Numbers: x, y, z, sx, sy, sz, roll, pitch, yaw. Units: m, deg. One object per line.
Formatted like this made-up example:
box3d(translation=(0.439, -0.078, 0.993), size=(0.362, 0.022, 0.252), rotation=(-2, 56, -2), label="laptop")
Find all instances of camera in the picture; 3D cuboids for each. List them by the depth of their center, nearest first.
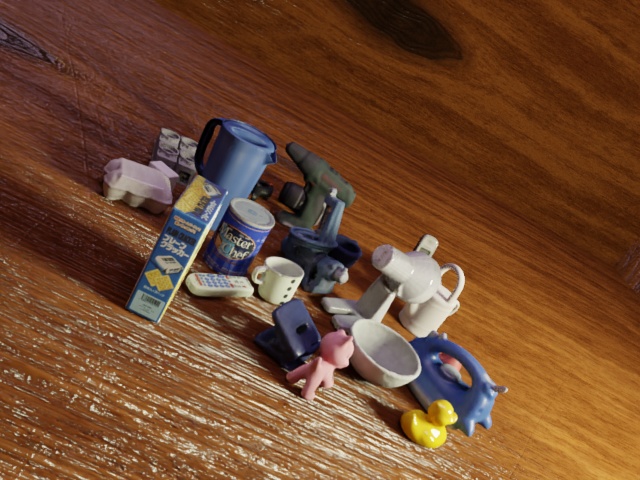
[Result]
box3d(translation=(-0.043, -0.130, 1.671), size=(0.137, 0.100, 0.143), rotation=(27, 23, -12), label="camera")

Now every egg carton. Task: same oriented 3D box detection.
box3d(translation=(-0.396, -0.118, 1.246), size=(0.151, 0.069, 0.107), rotation=(18, 27, -30), label="egg carton")

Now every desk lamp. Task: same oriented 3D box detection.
box3d(translation=(0.145, 0.108, 1.287), size=(0.204, 0.213, 0.117), rotation=(11, 30, -40), label="desk lamp")

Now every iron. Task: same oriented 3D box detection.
box3d(translation=(0.265, 0.274, 1.196), size=(0.119, 0.141, 0.257), rotation=(3, 36, -48), label="iron")

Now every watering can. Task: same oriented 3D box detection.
box3d(translation=(0.281, 0.143, 1.411), size=(0.173, 0.194, 0.100), rotation=(2, 37, -50), label="watering can")

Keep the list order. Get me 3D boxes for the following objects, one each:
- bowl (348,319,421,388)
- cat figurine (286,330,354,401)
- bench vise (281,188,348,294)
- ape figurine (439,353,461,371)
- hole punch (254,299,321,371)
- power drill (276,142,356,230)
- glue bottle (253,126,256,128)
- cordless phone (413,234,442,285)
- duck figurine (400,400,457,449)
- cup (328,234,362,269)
box3d(translation=(0.117, 0.242, 1.160), size=(0.168, 0.074, 0.167), rotation=(27, 23, -12), label="bowl")
box3d(translation=(0.014, 0.213, 1.034), size=(0.067, 0.117, 0.128), rotation=(40, 24, 18), label="cat figurine")
box3d(translation=(0.019, 0.004, 1.328), size=(0.207, 0.219, 0.122), rotation=(41, 25, 21), label="bench vise")
box3d(translation=(0.292, 0.273, 1.294), size=(0.078, 0.092, 0.076), rotation=(24, 24, -17), label="ape figurine")
box3d(translation=(-0.047, 0.174, 1.070), size=(0.101, 0.091, 0.109), rotation=(38, 24, 15), label="hole punch")
box3d(translation=(-0.031, -0.126, 1.541), size=(0.230, 0.208, 0.075), rotation=(28, 23, -10), label="power drill")
box3d(translation=(-0.217, -0.238, 1.578), size=(0.078, 0.173, 0.037), rotation=(18, 27, -30), label="glue bottle")
box3d(translation=(0.285, 0.083, 1.547), size=(0.148, 0.185, 0.094), rotation=(24, 24, -19), label="cordless phone")
box3d(translation=(0.210, 0.335, 1.074), size=(0.105, 0.086, 0.077), rotation=(20, 25, -25), label="duck figurine")
box3d(translation=(0.051, 0.043, 1.449), size=(0.091, 0.095, 0.118), rotation=(38, 24, 14), label="cup")
